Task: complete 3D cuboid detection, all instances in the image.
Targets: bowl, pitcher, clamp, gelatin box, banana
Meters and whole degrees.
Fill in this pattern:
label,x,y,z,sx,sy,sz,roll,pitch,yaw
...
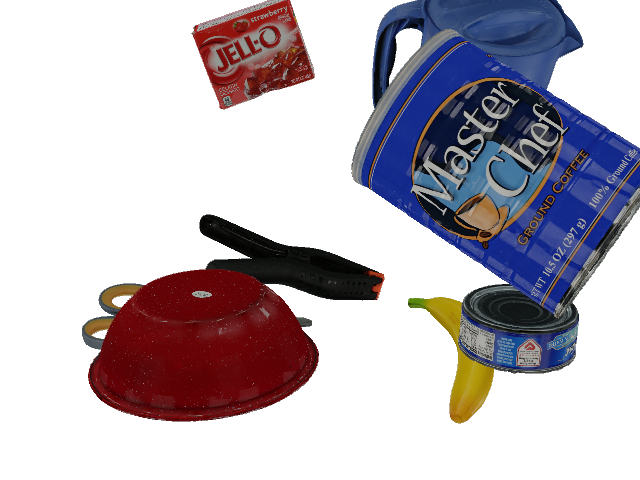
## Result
label,x,y,z,sx,sy,sz,roll,pitch,yaw
bowl,-0.082,0.062,0.741,0.162,0.055,0.162,-2,21,1
pitcher,0.140,-0.130,1.050,0.144,0.243,0.149,-29,56,-30
clamp,-0.033,0.030,1.136,0.210,0.036,0.164,16,18,-6
gelatin box,-0.058,-0.163,0.927,0.089,0.073,0.030,-18,24,5
banana,0.147,0.115,1.112,0.069,0.037,0.198,-24,32,5

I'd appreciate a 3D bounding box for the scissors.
label,x,y,z,sx,sy,sz,roll,pitch,yaw
scissors,-0.117,0.063,0.973,0.201,0.016,0.096,-8,35,-14

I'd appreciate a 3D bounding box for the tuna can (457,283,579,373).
label,x,y,z,sx,sy,sz,roll,pitch,yaw
tuna can,0.144,0.063,0.778,0.086,0.034,0.086,1,21,-1

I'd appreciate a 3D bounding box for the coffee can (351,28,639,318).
label,x,y,z,sx,sy,sz,roll,pitch,yaw
coffee can,0.103,-0.038,0.595,0.140,0.103,0.102,35,10,14
